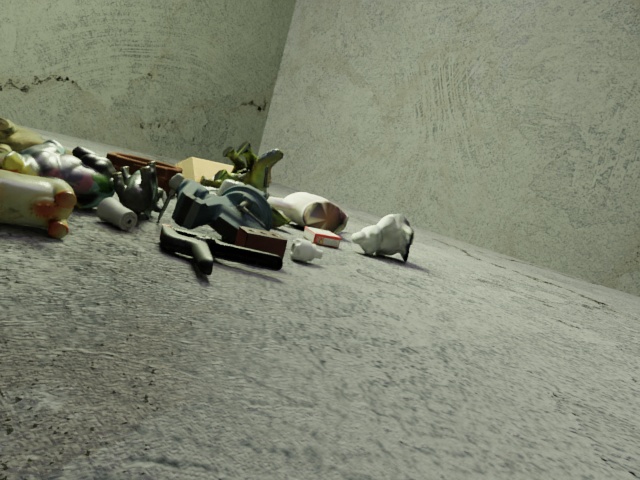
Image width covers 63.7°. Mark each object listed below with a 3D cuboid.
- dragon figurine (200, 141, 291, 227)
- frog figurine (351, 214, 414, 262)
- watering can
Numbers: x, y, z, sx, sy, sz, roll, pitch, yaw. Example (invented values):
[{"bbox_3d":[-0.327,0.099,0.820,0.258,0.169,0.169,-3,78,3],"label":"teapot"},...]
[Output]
[{"bbox_3d":[-0.159,-0.127,1.342,0.410,0.124,0.239,4,-36,51],"label":"dragon figurine"},{"bbox_3d":[0.160,-0.011,1.367,0.159,0.125,0.135,5,-26,-5],"label":"frog figurine"},{"bbox_3d":[0.005,-0.080,1.583,0.346,0.103,0.226,10,10,-36],"label":"watering can"}]
